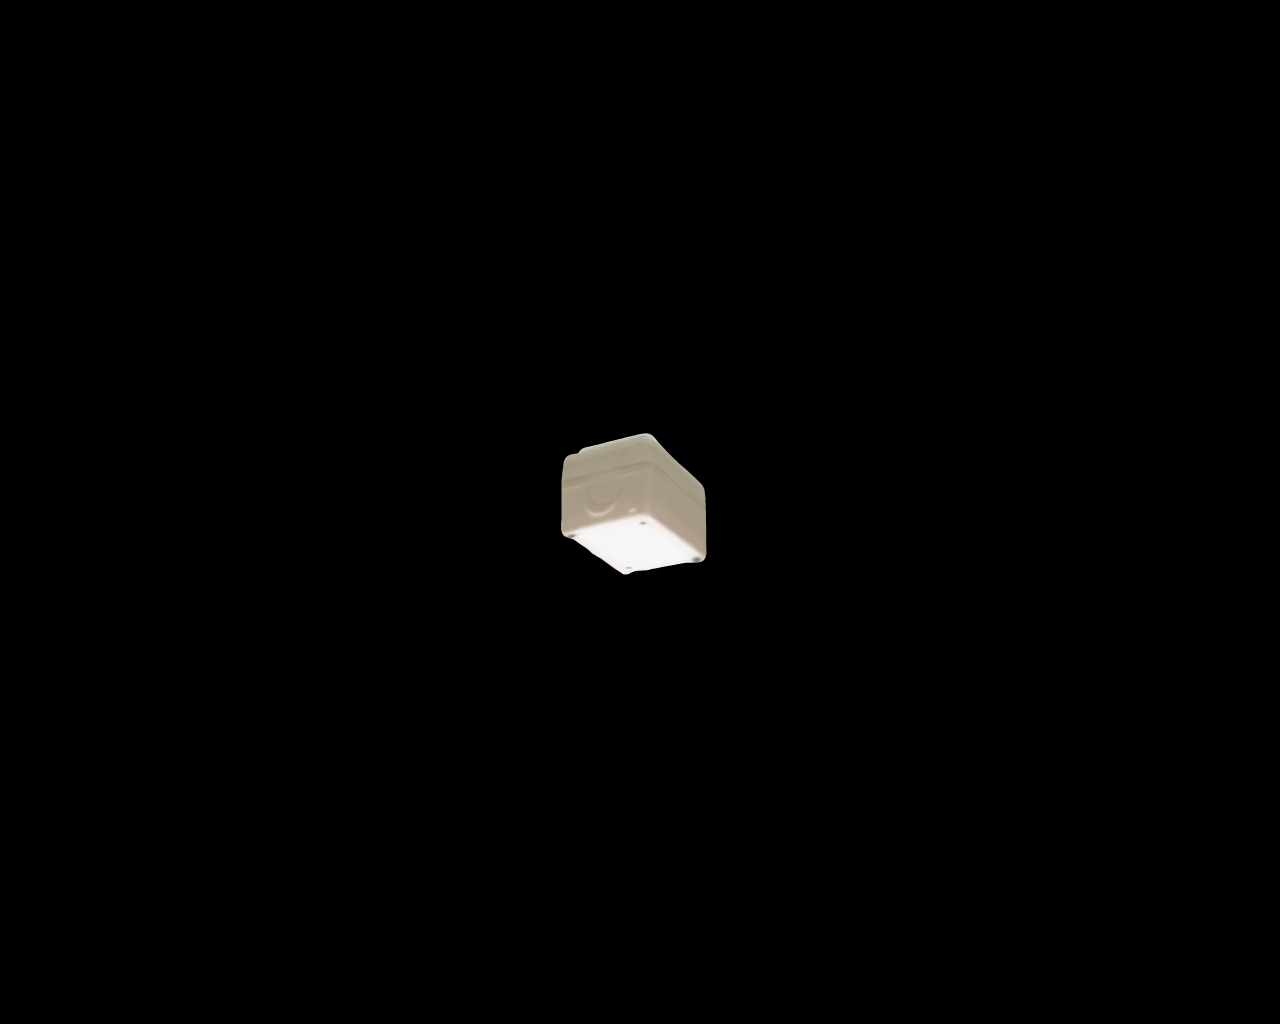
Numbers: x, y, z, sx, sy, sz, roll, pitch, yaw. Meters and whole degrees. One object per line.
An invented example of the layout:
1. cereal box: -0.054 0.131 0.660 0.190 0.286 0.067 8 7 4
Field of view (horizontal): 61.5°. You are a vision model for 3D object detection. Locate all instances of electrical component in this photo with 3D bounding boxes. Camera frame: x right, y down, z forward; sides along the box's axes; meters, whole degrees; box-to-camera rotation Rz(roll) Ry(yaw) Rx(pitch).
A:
1. electrical component: 0.001 -0.003 0.650 0.061 0.061 0.096 -12 -27 25
